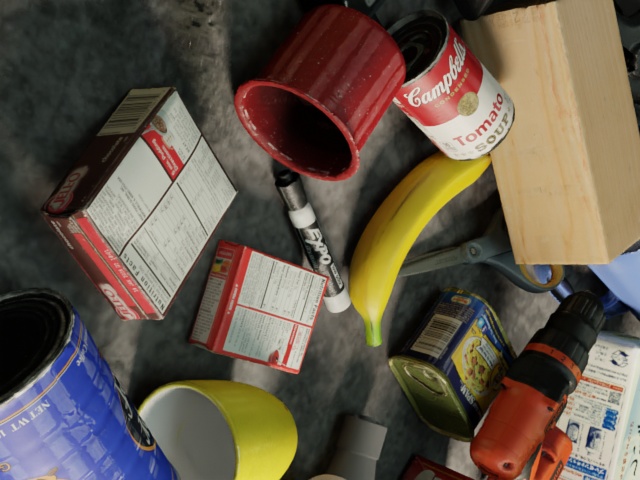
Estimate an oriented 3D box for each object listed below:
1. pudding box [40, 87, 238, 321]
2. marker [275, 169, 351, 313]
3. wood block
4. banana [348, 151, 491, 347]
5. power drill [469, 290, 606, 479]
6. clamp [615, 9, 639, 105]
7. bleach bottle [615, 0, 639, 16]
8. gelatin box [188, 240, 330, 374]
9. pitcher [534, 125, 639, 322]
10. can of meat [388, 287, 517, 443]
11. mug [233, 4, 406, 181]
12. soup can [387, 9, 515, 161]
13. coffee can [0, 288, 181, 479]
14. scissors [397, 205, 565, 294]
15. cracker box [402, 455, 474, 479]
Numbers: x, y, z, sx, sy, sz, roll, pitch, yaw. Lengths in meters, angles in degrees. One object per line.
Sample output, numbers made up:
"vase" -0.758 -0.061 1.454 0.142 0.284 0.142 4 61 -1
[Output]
"pudding box" -0.102 -0.022 0.628 0.113 0.039 0.090 -61 137 -37
"marker" -0.005 0.001 0.763 0.020 0.020 0.121 -43 127 -29
"wood block" 0.193 -0.092 0.858 0.090 0.090 0.206 -29 110 -43
"banana" 0.072 -0.015 0.826 0.197 0.037 0.069 -55 146 -21
"power drill" 0.189 0.153 0.927 0.184 0.057 0.187 -51 151 -25
"clamp" 0.272 -0.152 0.952 0.209 0.036 0.165 -5 113 -27
"bleach bottle" 0.287 -0.266 0.958 0.102 0.068 0.251 -41 129 -26
"gelatin box" -0.041 0.047 0.732 0.089 0.030 0.073 22 83 -46
"pitcher" 0.314 0.014 1.021 0.242 0.149 0.145 42 55 -46
"can of meat" 0.113 0.102 0.880 0.083 0.058 0.102 -51 131 -26
"mug" 0.004 -0.093 0.709 0.081 0.093 0.117 -57 164 -25
"soup can" 0.092 -0.112 0.792 0.102 0.069 0.068 39 72 -40
"coffee can" -0.150 0.112 0.587 0.102 0.103 0.140 -44 127 -29
"scissors" 0.139 0.025 0.894 0.201 0.016 0.096 -31 91 -36
"cracker box" 0.097 0.297 0.837 0.213 0.164 0.072 -57 135 -18
